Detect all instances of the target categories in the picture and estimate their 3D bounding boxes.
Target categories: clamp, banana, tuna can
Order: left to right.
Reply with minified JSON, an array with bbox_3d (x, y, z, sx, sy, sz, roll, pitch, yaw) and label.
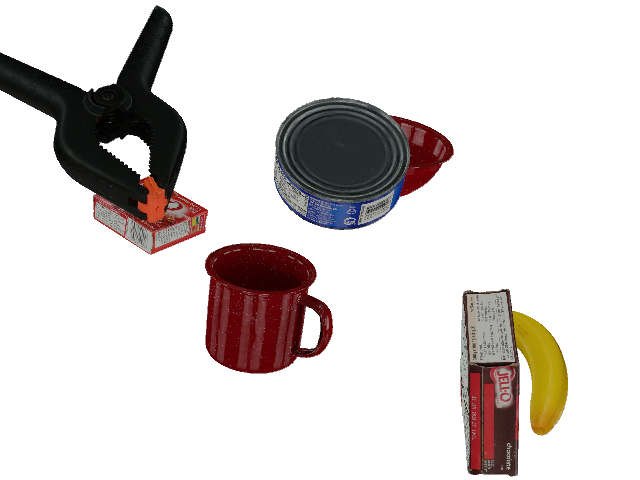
[{"bbox_3d":[-0.149,-0.100,0.786,0.164,0.210,0.036,-23,-34,-25],"label":"clamp"},{"bbox_3d":[0.013,-0.049,0.685,0.086,0.086,0.034,0,-36,-7],"label":"tuna can"},{"bbox_3d":[0.224,0.130,1.134,0.069,0.037,0.198,-26,34,2],"label":"banana"}]

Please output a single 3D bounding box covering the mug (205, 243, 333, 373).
[{"bbox_3d":[-0.043,0.062,0.895,0.117,0.081,0.093,17,26,20],"label":"mug"}]

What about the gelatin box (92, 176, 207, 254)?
[{"bbox_3d":[-0.167,-0.027,1.047,0.089,0.030,0.073,30,35,31],"label":"gelatin box"}]

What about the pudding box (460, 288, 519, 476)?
[{"bbox_3d":[0.120,0.098,0.758,0.039,0.090,0.113,-1,24,5],"label":"pudding box"}]

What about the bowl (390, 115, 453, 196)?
[{"bbox_3d":[0.067,-0.093,1.212,0.162,0.055,0.162,7,27,-4],"label":"bowl"}]
